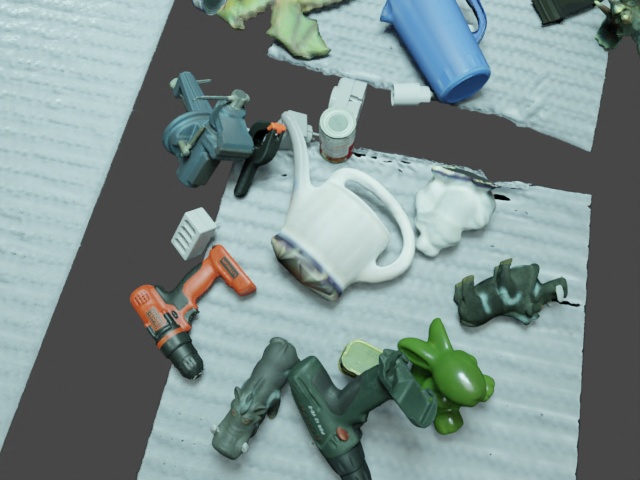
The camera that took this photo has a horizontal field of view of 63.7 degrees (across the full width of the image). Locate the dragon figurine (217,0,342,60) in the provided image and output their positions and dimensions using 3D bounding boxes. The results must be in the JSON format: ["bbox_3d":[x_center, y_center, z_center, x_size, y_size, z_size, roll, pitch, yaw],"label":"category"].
[{"bbox_3d":[-0.014,-0.493,1.077,0.410,0.122,0.243,5,89,3],"label":"dragon figurine"}]

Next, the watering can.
[{"bbox_3d":[0.003,-0.045,0.893,0.348,0.103,0.226,43,76,3],"label":"watering can"}]

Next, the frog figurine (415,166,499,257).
[{"bbox_3d":[0.234,-0.046,0.921,0.137,0.124,0.157,15,108,-4],"label":"frog figurine"}]
